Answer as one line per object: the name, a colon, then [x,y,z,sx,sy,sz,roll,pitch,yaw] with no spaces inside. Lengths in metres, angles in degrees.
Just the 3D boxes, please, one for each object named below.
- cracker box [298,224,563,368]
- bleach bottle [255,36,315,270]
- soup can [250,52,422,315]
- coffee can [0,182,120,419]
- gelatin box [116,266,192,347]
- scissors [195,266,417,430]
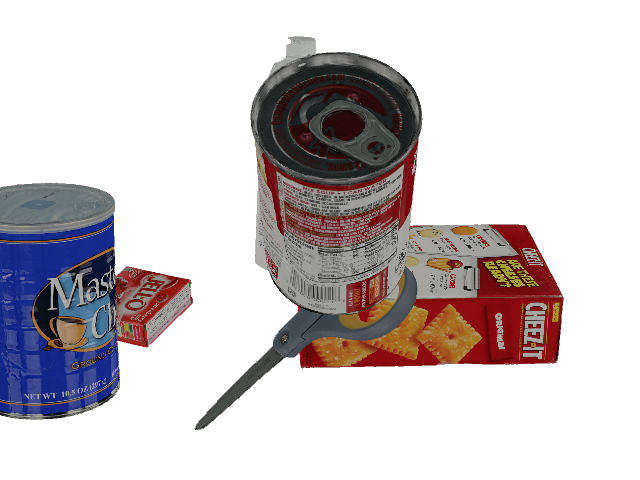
cracker box: [0.087,0.046,0.935,0.213,0.072,0.164,0,22,0]
bleach bottle: [-0.019,-0.088,1.135,0.103,0.251,0.067,16,22,37]
soup can: [0.007,-0.021,0.460,0.068,0.068,0.102,0,-35,1]
coffee can: [-0.195,0.040,0.751,0.103,0.140,0.103,2,18,-1]
gelatin box: [-0.175,0.061,1.017,0.073,0.030,0.089,11,31,22]
scissors: [-0.007,0.068,0.677,0.016,0.202,0.096,29,11,-37]
